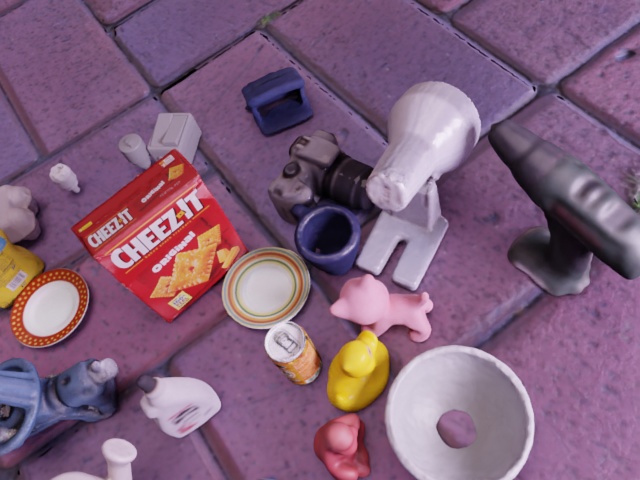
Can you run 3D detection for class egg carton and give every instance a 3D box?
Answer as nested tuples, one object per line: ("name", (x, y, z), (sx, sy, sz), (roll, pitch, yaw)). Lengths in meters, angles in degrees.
("egg carton", (-0.548, -0.026, 0.962), (0.150, 0.069, 0.107), (-23, 59, -1))

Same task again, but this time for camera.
("camera", (0.013, -0.089, 0.861), (0.136, 0.101, 0.143), (26, 69, 23))

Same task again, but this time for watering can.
("watering can", (-0.276, 0.308, 0.646), (0.100, 0.194, 0.173), (8, 63, 16))

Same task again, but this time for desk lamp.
("desk lamp", (0.124, -0.071, 0.762), (0.117, 0.214, 0.203), (21, 67, 22))

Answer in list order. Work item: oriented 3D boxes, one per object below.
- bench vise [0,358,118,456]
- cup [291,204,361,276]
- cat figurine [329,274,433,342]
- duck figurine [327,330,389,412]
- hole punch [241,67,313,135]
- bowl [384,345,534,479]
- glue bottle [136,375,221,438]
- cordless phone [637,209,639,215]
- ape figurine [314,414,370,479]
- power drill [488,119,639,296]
("bench vise", (-0.375, 0.182, 0.722), (0.207, 0.220, 0.121), (-37, 60, -9))
("cup", (0.007, 0.003, 0.814), (0.092, 0.095, 0.117), (-43, 62, -13))
("cat figurine", (0.081, 0.082, 0.742), (0.127, 0.118, 0.067), (-1, 61, 11))
("duck figurine", (0.045, 0.161, 0.723), (0.077, 0.086, 0.105), (25, 69, 23))
("hole punch", (-0.080, -0.250, 0.976), (0.108, 0.091, 0.101), (-24, 59, -2))
("bowl", (0.162, 0.215, 0.676), (0.167, 0.075, 0.167), (-5, 61, 9))
("glue bottle", (-0.183, 0.195, 0.701), (0.078, 0.173, 0.037), (-39, 61, -10))
("cordless phone", (0.458, -0.018, 0.678), (0.094, 0.185, 0.147), (-36, 60, -9))
("ape figurine", (0.026, 0.241, 0.679), (0.076, 0.092, 0.078), (21, 68, 22))
("power drill", (0.291, -0.023, 0.703), (0.076, 0.209, 0.229), (-40, 61, -11))
